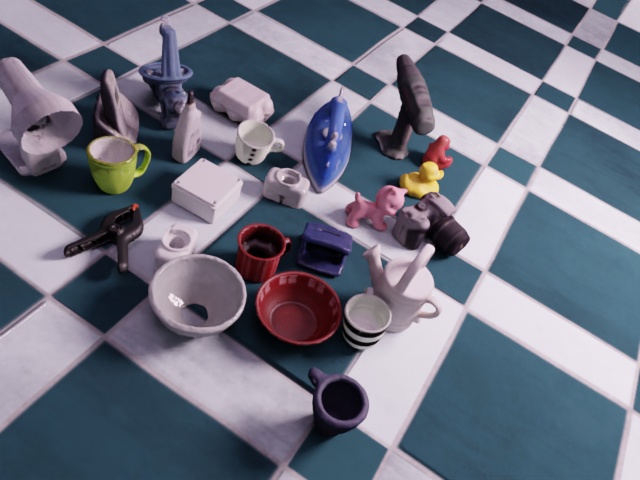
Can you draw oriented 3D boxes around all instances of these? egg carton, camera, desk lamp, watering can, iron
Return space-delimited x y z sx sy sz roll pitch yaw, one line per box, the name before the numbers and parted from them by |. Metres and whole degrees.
egg carton | -0.192 -0.340 1.421 0.150 0.069 0.107 30 47 9
camera | 0.259 -0.031 1.273 0.143 0.101 0.136 -25 61 -34
desk lamp | -0.554 -0.225 1.099 0.203 0.213 0.118 42 50 20
watering can | 0.155 0.078 1.077 0.173 0.194 0.101 21 46 1
iron | 0.028 -0.244 1.358 0.119 0.141 0.258 13 47 -7

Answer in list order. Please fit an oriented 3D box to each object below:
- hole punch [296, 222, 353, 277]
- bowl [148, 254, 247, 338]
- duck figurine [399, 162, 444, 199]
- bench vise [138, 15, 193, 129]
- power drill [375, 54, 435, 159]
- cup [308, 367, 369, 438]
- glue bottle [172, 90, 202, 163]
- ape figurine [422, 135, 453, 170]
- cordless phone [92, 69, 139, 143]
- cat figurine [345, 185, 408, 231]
hole punch | 0.011 0.004 1.166 0.108 0.091 0.101 17 46 -3
bowl | -0.216 0.110 1.007 0.167 0.075 0.167 9 47 -10
duck figurine | 0.250 -0.153 1.389 0.105 0.086 0.077 6 48 -14
bench vise | -0.330 -0.379 1.307 0.122 0.220 0.207 -30 64 -36
power drill | 0.211 -0.321 1.442 0.076 0.208 0.229 -3 51 -20
cup | 0.015 0.269 0.928 0.092 0.095 0.117 -30 64 -36
glue bottle | -0.284 -0.251 1.240 0.037 0.173 0.078 27 47 7
ape figurine | 0.307 -0.229 1.472 0.076 0.092 0.077 -8 52 -24
cordless phone | -0.436 -0.297 1.222 0.094 0.185 0.147 1 49 -17
cat figurine | 0.129 -0.082 1.264 0.128 0.118 0.067 4 48 -15
